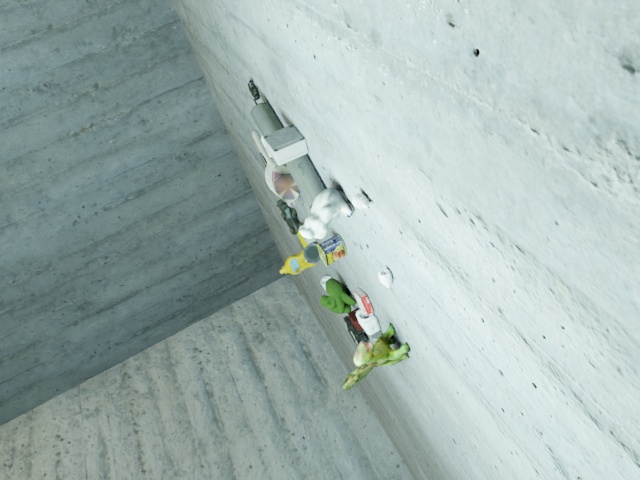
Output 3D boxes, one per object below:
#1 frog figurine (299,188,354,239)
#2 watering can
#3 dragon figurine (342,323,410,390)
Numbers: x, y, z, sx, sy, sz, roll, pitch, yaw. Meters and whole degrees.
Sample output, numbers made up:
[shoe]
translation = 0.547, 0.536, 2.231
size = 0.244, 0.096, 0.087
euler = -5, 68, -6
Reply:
[frog figurine]
translation = 0.004, -0.073, 1.457
size = 0.121, 0.160, 0.138
euler = 67, 170, -16
[watering can]
translation = -0.175, -0.274, 2.049
size = 0.343, 0.104, 0.226
euler = 63, 170, -18
[dragon figurine]
translation = 0.168, 0.404, 1.685
size = 0.124, 0.244, 0.401
euler = 51, 164, 29
